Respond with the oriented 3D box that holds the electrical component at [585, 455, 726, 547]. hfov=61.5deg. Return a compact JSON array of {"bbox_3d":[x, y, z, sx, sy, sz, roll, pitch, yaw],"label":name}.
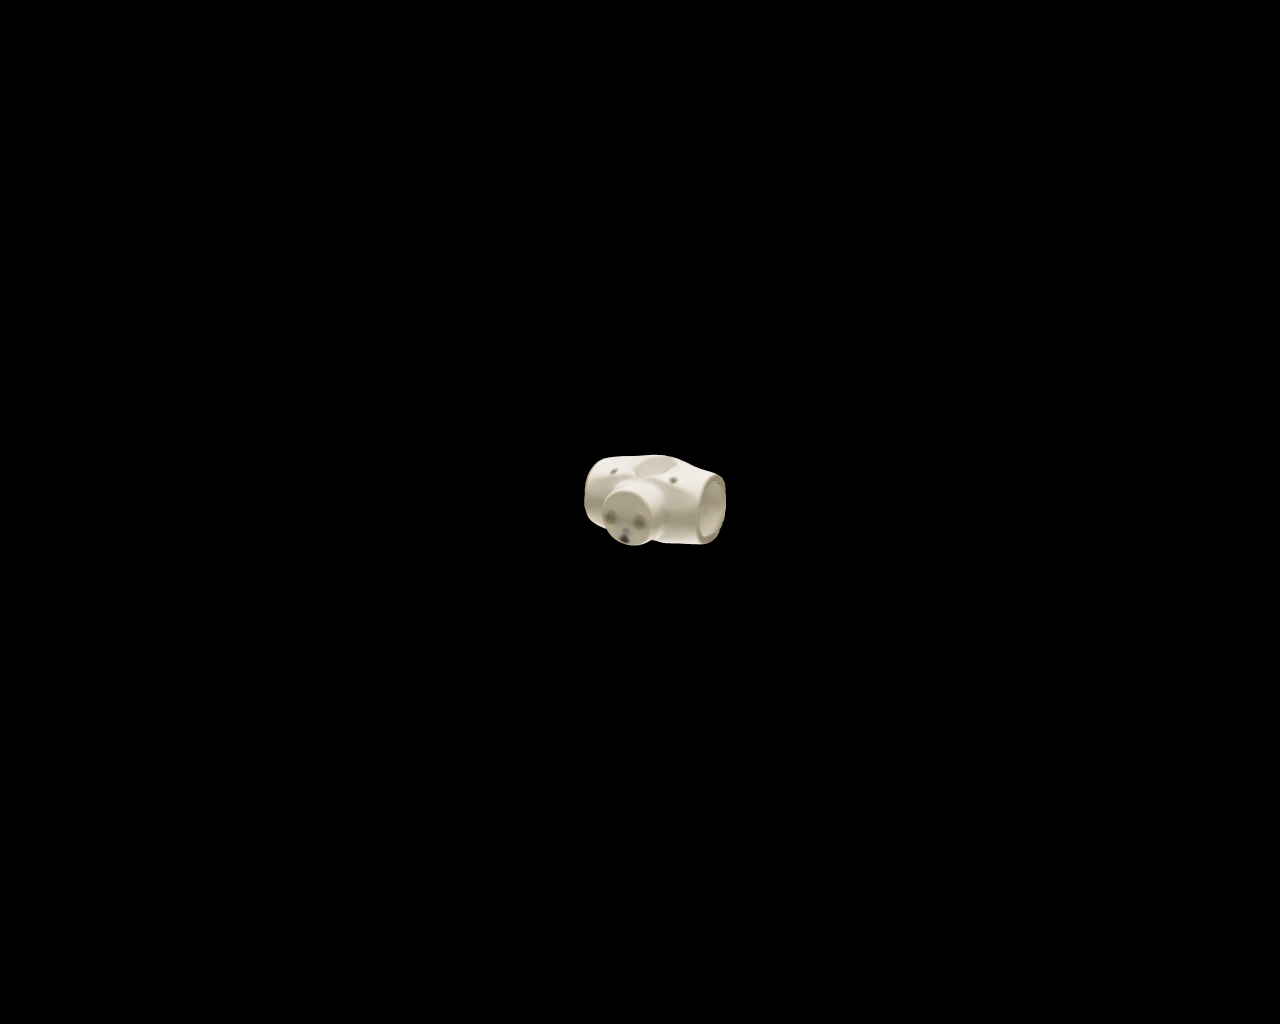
[{"bbox_3d":[0.001,-0.003,0.650,0.077,0.043,0.079,11,23,27],"label":"electrical component"}]
